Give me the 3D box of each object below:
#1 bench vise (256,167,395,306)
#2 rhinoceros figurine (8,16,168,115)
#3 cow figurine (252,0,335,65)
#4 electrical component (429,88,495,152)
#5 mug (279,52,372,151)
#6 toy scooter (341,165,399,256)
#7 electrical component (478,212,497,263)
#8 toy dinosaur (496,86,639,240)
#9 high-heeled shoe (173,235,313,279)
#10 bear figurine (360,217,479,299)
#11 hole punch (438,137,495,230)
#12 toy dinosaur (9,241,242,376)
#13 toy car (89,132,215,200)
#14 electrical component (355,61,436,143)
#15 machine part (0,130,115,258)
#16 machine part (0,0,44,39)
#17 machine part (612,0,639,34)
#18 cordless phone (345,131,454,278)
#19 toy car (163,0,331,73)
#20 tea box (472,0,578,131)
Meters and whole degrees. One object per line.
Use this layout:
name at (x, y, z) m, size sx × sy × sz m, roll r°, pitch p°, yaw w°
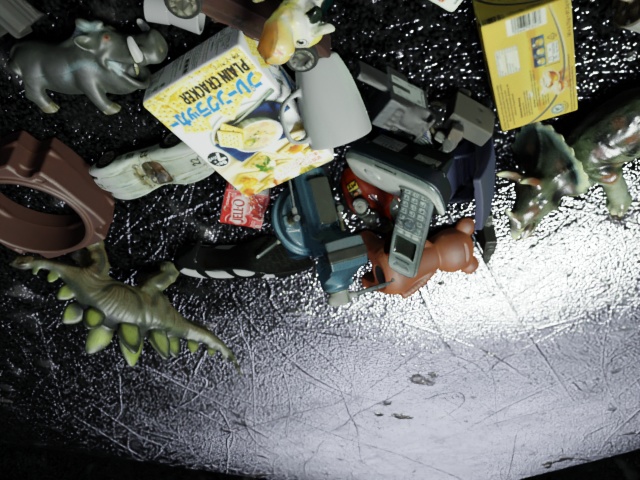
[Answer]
bench vise at (-0.011, 0.001, 0.874) m, size 0.129 × 0.223 × 0.241 m, roll -27°, pitch -176°, yaw -24°
rhinoceros figurine at (-0.278, -0.218, 0.657) m, size 0.190 × 0.073 × 0.111 m, roll -4°, pitch 133°, yaw 8°
cow figurine at (-0.014, -0.255, 0.539) m, size 0.098 × 0.167 × 0.068 m, roll 2°, pitch -170°, yaw -34°
electrical component at (0.188, -0.160, 0.714) m, size 0.078 × 0.102 × 0.045 m, roll 22°, pitch 143°, yaw -13°
mug at (-0.001, -0.171, 0.667) m, size 0.110 × 0.081 × 0.107 m, roll -20°, pitch 109°, yaw -8°
toy scooter at (0.103, -0.039, 0.843) m, size 0.075 × 0.135 × 0.183 m, roll -28°, pitch 134°, yaw 34°
electrical component at (0.296, -0.005, 0.948) m, size 0.021 × 0.063 × 0.093 m, roll -4°, pitch 142°, yaw 5°
toy dinosaur at (0.429, -0.144, 0.727) m, size 0.405 × 0.131 × 0.192 m, roll -32°, pitch 134°, yaw 27°
high-heeled shoe at (-0.149, 0.050, 1.016) m, size 0.249 × 0.086 × 0.145 m, roll 14°, pitch 148°, yaw -16°
bear figurine at (0.179, 0.024, 0.970) m, size 0.196 × 0.132 × 0.120 m, roll -21°, pitch 111°, yaw -20°
hole punch at (0.219, -0.091, 0.774) m, size 0.092 × 0.116 × 0.142 m, roll 28°, pitch 154°, yaw 38°
toy dinosaur at (-0.345, 0.135, 1.025) m, size 0.471 × 0.198 × 0.105 m, roll 24°, pitch 141°, yaw -27°
toy car at (-0.253, -0.109, 0.811) m, size 0.202 × 0.056 × 0.073 m, roll -13°, pitch 142°, yaw 16°
electrical component at (0.089, -0.183, 0.697) m, size 0.119 × 0.075 × 0.047 m, roll 14°, pitch 141°, yaw -25°
machine part at (-0.450, -0.062, 0.850) m, size 0.201 × 0.087 × 0.201 m, roll -16°, pitch 142°, yaw 20°
machine part at (-0.397, -0.255, 0.628) m, size 0.139 × 0.039 × 0.084 m, roll -19°, pitch 145°, yaw 22°
machine part at (0.423, -0.254, 0.600) m, size 0.243 × 0.079 × 0.079 m, roll 10°, pitch 143°, yaw -14°
cordless phone at (0.101, -0.045, 0.748) m, size 0.147 × 0.089 × 0.184 m, roll 27°, pitch 130°, yaw 26°
toy car at (-0.079, -0.250, 0.594) m, size 0.202 × 0.089 × 0.053 m, roll 18°, pitch 140°, yaw -26°
tea box at (0.250, -0.222, 0.649) m, size 0.098 × 0.068 × 0.169 m, roll -13°, pitch 143°, yaw 18°
